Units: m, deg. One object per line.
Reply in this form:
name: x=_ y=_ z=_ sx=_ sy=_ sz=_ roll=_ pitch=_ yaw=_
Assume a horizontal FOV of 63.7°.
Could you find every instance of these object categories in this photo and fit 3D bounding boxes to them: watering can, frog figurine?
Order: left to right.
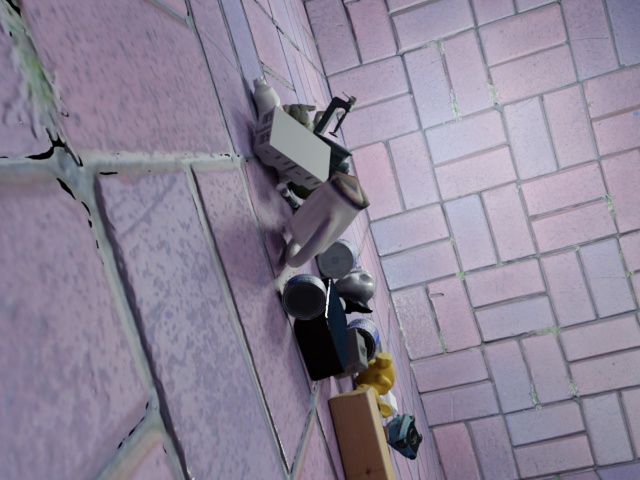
watering can: x=0.003 y=-0.057 z=1.129 sx=0.103 sy=0.222 sz=0.352 roll=40 pitch=13 yaw=-12
frog figurine: x=0.102 y=0.128 z=1.501 sx=0.121 sy=0.135 sz=0.163 roll=38 pitch=48 yaw=-24
